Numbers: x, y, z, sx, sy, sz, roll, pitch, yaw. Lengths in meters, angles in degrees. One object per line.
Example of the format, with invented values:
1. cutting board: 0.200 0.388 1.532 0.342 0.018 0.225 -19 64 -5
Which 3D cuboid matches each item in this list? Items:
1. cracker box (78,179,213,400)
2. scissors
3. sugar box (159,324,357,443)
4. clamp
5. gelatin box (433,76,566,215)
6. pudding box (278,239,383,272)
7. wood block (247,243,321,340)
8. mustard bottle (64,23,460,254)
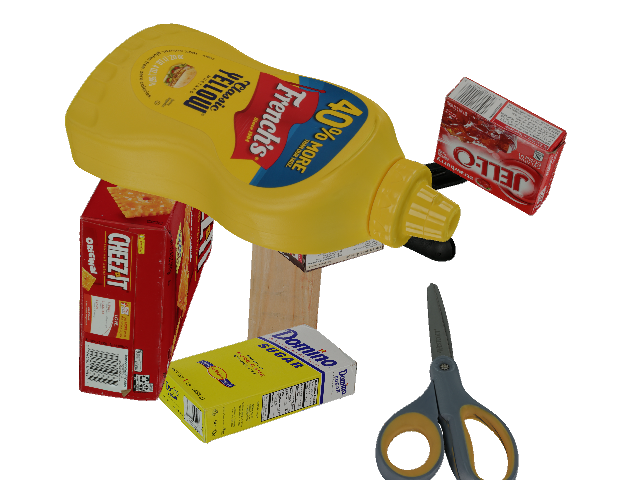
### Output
1. cracker box: -0.135 0.000 0.868 0.072 0.164 0.213 9 32 1
2. scissors: 0.066 0.096 0.711 0.096 0.016 0.202 -9 36 -12
3. sugar box: -0.061 0.137 1.053 0.175 0.048 0.093 -16 32 -32
4. clamp: 0.039 -0.043 0.992 0.210 0.036 0.164 9 32 17
5. gelatin box: 0.130 -0.067 0.779 0.089 0.030 0.073 33 -30 19
6. pudding box: 0.005 -0.008 1.246 0.113 0.039 0.090 -18 31 -28
7. wood block: -0.048 0.051 1.500 0.090 0.206 0.090 7 22 6
8. mustard bottle: -0.022 -0.042 0.516 0.192 0.058 0.096 24 50 21
